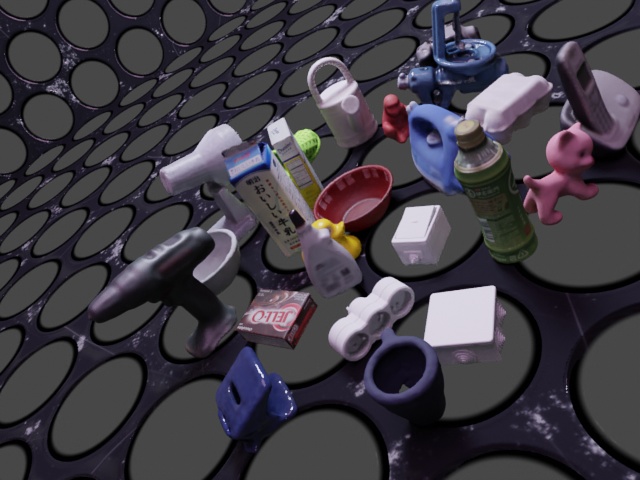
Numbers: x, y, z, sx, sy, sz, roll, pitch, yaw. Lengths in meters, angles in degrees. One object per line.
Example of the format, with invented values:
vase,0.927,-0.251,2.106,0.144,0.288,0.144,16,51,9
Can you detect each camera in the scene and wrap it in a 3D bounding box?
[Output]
camera,0.283,-0.401,1.250,0.143,0.101,0.137,-17,37,23

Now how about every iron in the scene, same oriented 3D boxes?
iron,0.208,-0.183,1.005,0.118,0.142,0.257,-36,34,-4

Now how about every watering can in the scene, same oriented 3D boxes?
watering can,0.047,-0.302,1.236,0.101,0.195,0.172,-46,36,-18

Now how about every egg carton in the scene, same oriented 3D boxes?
egg carton,0.338,-0.240,1.033,0.150,0.070,0.107,-41,35,-11

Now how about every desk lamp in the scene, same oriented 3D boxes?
desk lamp,-0.217,-0.103,1.190,0.203,0.214,0.117,-45,36,-17

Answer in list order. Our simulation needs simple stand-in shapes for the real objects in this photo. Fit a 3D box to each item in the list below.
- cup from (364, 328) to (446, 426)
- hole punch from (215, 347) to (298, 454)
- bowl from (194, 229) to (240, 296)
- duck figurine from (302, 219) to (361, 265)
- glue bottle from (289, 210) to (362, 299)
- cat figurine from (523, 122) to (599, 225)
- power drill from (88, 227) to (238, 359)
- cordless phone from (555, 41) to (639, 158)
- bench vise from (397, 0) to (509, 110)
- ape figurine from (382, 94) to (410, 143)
cup,0.108,0.170,0.691,0.091,0.095,0.117,-29,34,7
hole punch,-0.101,0.222,0.801,0.101,0.091,0.108,-38,34,-6
bowl,-0.215,0.060,1.110,0.167,0.075,0.167,-22,36,17
duck figurine,0.009,0.004,0.986,0.104,0.086,0.077,-22,36,16
glue bottle,-0.001,0.017,0.900,0.078,0.174,0.037,-28,35,9
cat figurine,0.342,-0.104,0.818,0.128,0.118,0.067,-36,34,-4
power drill,-0.241,0.100,0.961,0.075,0.209,0.230,9,52,45
cordless phone,0.410,-0.231,0.858,0.093,0.185,0.148,4,49,42
bench vise,0.246,-0.363,1.126,0.207,0.220,0.121,-29,34,7
ape figurine,0.157,-0.257,1.182,0.078,0.092,0.076,-29,34,7
